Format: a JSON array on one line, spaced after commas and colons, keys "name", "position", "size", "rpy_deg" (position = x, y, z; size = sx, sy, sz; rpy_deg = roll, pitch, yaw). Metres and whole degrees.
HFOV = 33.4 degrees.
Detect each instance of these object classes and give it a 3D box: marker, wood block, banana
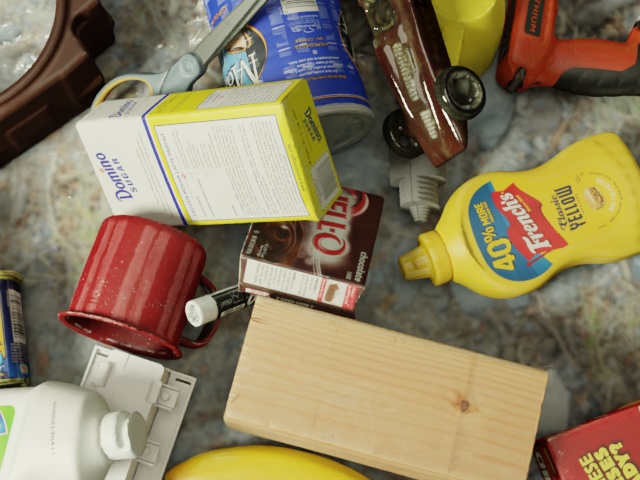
[{"name": "marker", "position": [-0.045, 0.036, 0.781], "size": [0.120, 0.020, 0.020], "rpy_deg": [-19, 75, -41]}, {"name": "wood block", "position": [0.044, 0.114, 0.757], "size": [0.206, 0.090, 0.091], "rpy_deg": [15, 76, 2]}, {"name": "banana", "position": [-0.011, 0.187, 0.765], "size": [0.198, 0.037, 0.069], "rpy_deg": [24, 77, 4]}]

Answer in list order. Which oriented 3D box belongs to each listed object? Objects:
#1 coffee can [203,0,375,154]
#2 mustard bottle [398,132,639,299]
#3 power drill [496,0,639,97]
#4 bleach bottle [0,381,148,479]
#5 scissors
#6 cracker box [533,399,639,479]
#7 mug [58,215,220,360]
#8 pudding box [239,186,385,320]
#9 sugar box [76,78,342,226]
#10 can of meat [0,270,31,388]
[{"name": "coffee can", "position": [-0.026, -0.139, 0.809], "size": [0.102, 0.103, 0.140], "rpy_deg": [-14, 77, -5]}, {"name": "mustard bottle", "position": [0.151, -0.009, 0.805], "size": [0.191, 0.058, 0.096], "rpy_deg": [-19, 82, -5]}, {"name": "power drill", "position": [0.243, -0.169, 0.846], "size": [0.187, 0.057, 0.184], "rpy_deg": [12, 77, 1]}, {"name": "bleach bottle", "position": [-0.234, 0.153, 0.712], "size": [0.251, 0.068, 0.102], "rpy_deg": [-11, 73, 16]}, {"name": "scissors", "position": [-0.091, -0.108, 0.788], "size": [0.202, 0.016, 0.096], "rpy_deg": [-20, 96, 32]}, {"name": "cracker box", "position": [0.281, 0.183, 0.757], "size": [0.213, 0.072, 0.164], "rpy_deg": [-19, 77, -5]}, {"name": "mug", "position": [-0.122, 0.038, 0.779], "size": [0.117, 0.093, 0.081], "rpy_deg": [27, 69, -27]}, {"name": "pudding box", "position": [-0.005, 0.001, 0.782], "size": [0.090, 0.039, 0.113], "rpy_deg": [13, 41, 2]}, {"name": "sugar box", "position": [-0.080, -0.058, 0.756], "size": [0.176, 0.093, 0.048], "rpy_deg": [1, 33, 31]}, {"name": "can of meat", "position": [-0.264, 0.072, 0.776], "size": [0.102, 0.057, 0.084], "rpy_deg": [-9, 79, -3]}]
